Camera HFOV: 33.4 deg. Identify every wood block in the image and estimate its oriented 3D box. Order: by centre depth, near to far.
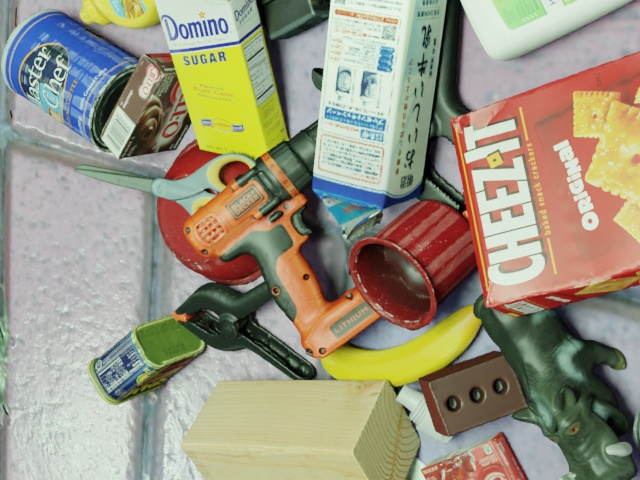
[{"bbox_3d":[-0.020,0.199,1.047,0.206,0.090,0.090,-5,127,35],"label":"wood block"}]

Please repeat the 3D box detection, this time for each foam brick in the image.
[{"bbox_3d":[0.134,0.135,0.944,0.078,0.051,0.053,-20,89,-5],"label":"foam brick"}]

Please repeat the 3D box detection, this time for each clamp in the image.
[{"bbox_3d":[0.100,-0.110,0.943,0.165,0.036,0.210,-37,81,34],"label":"clamp"},{"bbox_3d":[-0.078,0.092,1.109,0.172,0.039,0.120,-2,109,42],"label":"clamp"}]

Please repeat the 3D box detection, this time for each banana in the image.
[{"bbox_3d":[0.070,0.106,1.012,0.198,0.037,0.069,-10,95,36],"label":"banana"}]

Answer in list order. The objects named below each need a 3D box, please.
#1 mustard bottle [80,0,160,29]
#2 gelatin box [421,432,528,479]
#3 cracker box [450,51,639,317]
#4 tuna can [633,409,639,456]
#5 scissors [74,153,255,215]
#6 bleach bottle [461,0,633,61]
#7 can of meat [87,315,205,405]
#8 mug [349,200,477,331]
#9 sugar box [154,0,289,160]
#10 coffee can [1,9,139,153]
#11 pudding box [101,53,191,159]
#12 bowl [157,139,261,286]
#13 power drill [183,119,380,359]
[{"bbox_3d":[-0.180,-0.270,1.086,0.192,0.058,0.096,-24,89,35],"label":"mustard bottle"},{"bbox_3d":[0.148,0.228,0.991,0.089,0.030,0.073,-32,82,35],"label":"gelatin box"},{"bbox_3d":[0.218,-0.046,0.812,0.214,0.072,0.164,-17,71,28],"label":"cracker box"},{"bbox_3d":[0.302,0.157,0.867,0.086,0.033,0.086,8,105,33],"label":"tuna can"},{"bbox_3d":[-0.141,-0.066,1.050,0.202,0.016,0.096,28,99,11],"label":"scissors"},{"bbox_3d":[0.227,-0.234,0.815,0.251,0.068,0.102,-26,85,33],"label":"bleach bottle"},{"bbox_3d":[-0.186,0.126,1.154,0.084,0.101,0.057,-39,77,32],"label":"can of meat"},{"bbox_3d":[0.088,0.027,0.941,0.093,0.081,0.117,20,135,37],"label":"mug"},{"bbox_3d":[-0.092,-0.161,1.015,0.093,0.048,0.176,13,137,32],"label":"sugar box"},{"bbox_3d":[-0.252,-0.170,1.131,0.140,0.102,0.103,33,117,24],"label":"coffee can"},{"bbox_3d":[-0.162,-0.138,1.085,0.039,0.089,0.114,48,123,18],"label":"pudding box"},{"bbox_3d":[-0.115,-0.026,1.099,0.162,0.055,0.162,9,106,33],"label":"bowl"},{"bbox_3d":[-0.007,0.001,0.998,0.184,0.057,0.187,-38,89,3],"label":"power drill"}]
